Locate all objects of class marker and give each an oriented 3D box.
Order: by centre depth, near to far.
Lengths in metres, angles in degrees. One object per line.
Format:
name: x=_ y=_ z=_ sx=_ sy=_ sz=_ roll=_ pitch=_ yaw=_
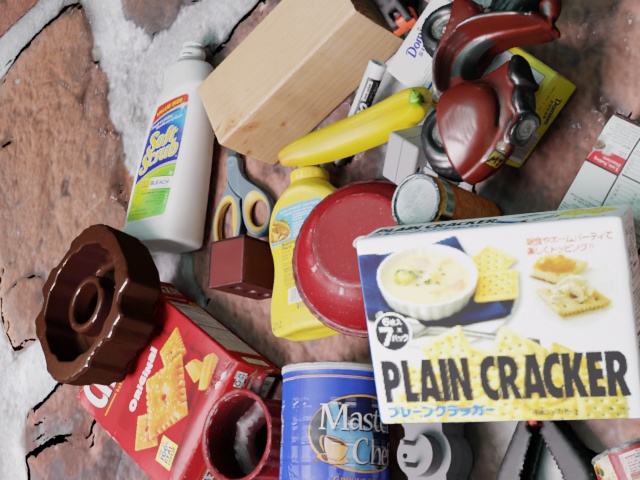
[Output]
marker: x=0.038 y=-0.127 z=1.090 sx=0.020 sy=0.020 sz=0.121 roll=47 pitch=126 yaw=39

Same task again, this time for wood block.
wood block: x=-0.022 y=-0.185 z=1.134 sx=0.206 sy=0.090 sz=0.091 roll=-41 pitch=54 yaw=24

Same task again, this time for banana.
banana: x=0.043 y=-0.113 z=1.043 sx=0.198 sy=0.069 sz=0.037 roll=-23 pitch=71 yaw=45

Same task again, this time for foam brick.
foam brick: x=-0.072 y=0.030 z=1.120 sx=0.053 sy=0.078 sz=0.051 roll=-13 pitch=70 yaw=40

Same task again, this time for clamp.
clamp: x=0.196 y=0.237 z=0.856 sx=0.165 sy=0.036 sz=0.210 roll=-9 pitch=71 yaw=39
clamp: x=0.052 y=-0.291 z=1.087 sx=0.039 sy=0.120 sz=0.171 roll=-37 pitch=59 yaw=36

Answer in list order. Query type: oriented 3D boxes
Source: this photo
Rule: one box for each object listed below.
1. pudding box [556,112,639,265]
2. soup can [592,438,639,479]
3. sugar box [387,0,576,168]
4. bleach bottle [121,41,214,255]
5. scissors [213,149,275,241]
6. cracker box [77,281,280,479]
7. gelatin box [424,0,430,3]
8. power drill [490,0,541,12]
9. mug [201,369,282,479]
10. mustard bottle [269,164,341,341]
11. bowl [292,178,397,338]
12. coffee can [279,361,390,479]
pudding box: x=0.257 y=-0.038 z=0.887 sx=0.090 sy=0.039 sz=0.113 roll=36 pitch=103 yaw=41
soup can: x=0.253 y=0.204 z=0.797 sx=0.069 sy=0.068 sz=0.102 roll=-32 pitch=59 yaw=29
sugar box: x=0.148 y=-0.154 z=1.009 sx=0.093 sy=0.048 sz=0.176 roll=-56 pitch=46 yaw=16
bleach bottle: x=-0.171 y=-0.112 z=1.258 sx=0.103 sy=0.068 sz=0.251 roll=-7 pitch=71 yaw=39
scissors: x=-0.083 y=-0.080 z=1.203 sx=0.096 sy=0.016 sz=0.202 roll=-5 pitch=74 yaw=38
cracker box: x=-0.161 y=0.158 z=1.161 sx=0.214 sy=0.072 sz=0.164 roll=32 pitch=99 yaw=42
gelatin box: x=0.090 y=-0.284 z=1.067 sx=0.030 sy=0.089 sz=0.073 roll=-31 pitch=59 yaw=31
power drill: x=0.192 y=-0.311 z=1.013 sx=0.185 sy=0.057 sz=0.188 roll=-48 pitch=54 yaw=19
mug: x=-0.054 y=0.186 z=1.055 sx=0.093 sy=0.081 sz=0.117 roll=0 pitch=78 yaw=41
mustard bottle: x=-0.007 y=0.001 z=1.085 sx=0.096 sy=0.058 sz=0.191 roll=-17 pitch=67 yaw=34
bowl: x=0.044 y=0.008 z=1.003 sx=0.162 sy=0.055 sz=0.162 roll=-5 pitch=70 yaw=14
coffee can: x=0.014 y=0.188 z=0.983 sx=0.103 sy=0.102 sz=0.140 roll=-11 pitch=71 yaw=38
